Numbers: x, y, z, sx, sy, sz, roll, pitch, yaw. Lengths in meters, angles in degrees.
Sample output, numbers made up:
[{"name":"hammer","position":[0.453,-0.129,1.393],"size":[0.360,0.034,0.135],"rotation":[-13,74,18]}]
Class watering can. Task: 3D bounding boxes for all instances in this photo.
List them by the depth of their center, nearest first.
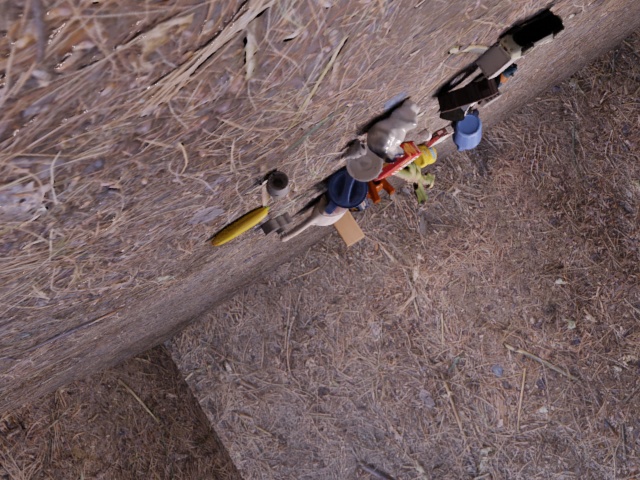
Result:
[{"name":"watering can","position":[0.006,-0.101,2.005],"size":[0.351,0.104,0.221],"rotation":[-32,174,-20]}]

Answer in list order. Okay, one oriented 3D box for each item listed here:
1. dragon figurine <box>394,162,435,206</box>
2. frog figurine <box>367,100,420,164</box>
[{"name":"dragon figurine","position":[0.428,-0.268,2.361],"size":[0.120,0.243,0.416],"rotation":[-32,179,38]},{"name":"frog figurine","position":[0.193,-0.300,1.371],"size":[0.138,0.124,0.156],"rotation":[-17,129,-43]}]
